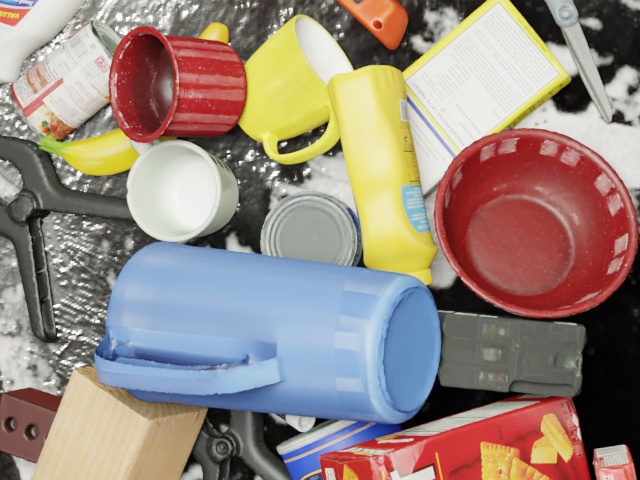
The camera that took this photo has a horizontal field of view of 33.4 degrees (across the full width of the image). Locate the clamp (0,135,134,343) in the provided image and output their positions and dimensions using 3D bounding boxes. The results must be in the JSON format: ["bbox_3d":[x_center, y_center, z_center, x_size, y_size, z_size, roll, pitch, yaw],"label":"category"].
[{"bbox_3d":[-0.257,-0.033,0.988,0.165,0.036,0.210,-41,80,10],"label":"clamp"}]

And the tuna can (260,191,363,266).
[{"bbox_3d":[-0.006,0.001,0.924,0.086,0.033,0.086,0,89,15],"label":"tuna can"}]

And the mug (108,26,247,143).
[{"bbox_3d":[-0.122,-0.122,0.884,0.117,0.081,0.093,-24,76,43],"label":"mug"}]

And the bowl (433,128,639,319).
[{"bbox_3d":[0.166,-0.006,0.850,0.162,0.055,0.162,1,67,-4],"label":"bowl"}]

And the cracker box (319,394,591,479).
[{"bbox_3d":[0.117,0.216,0.803,0.072,0.213,0.164,-17,84,54],"label":"cracker box"}]

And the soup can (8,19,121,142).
[{"bbox_3d":[-0.221,-0.143,0.965,0.102,0.068,0.068,-36,81,11],"label":"soup can"}]

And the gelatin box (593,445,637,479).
[{"bbox_3d":[0.233,0.204,0.830,0.030,0.089,0.073,-10,87,13],"label":"gelatin box"}]

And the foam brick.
[{"bbox_3d":[-0.252,0.172,0.977,0.078,0.051,0.053,15,93,14],"label":"foam brick"}]

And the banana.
[{"bbox_3d":[-0.150,-0.113,0.950,0.198,0.069,0.037,-34,40,2],"label":"banana"}]

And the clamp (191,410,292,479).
[{"bbox_3d":[-0.068,0.183,0.935,0.120,0.039,0.171,-14,85,10],"label":"clamp"}]

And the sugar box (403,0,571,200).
[{"bbox_3d":[0.111,-0.113,0.890,0.176,0.048,0.093,-39,80,15],"label":"sugar box"}]

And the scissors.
[{"bbox_3d":[0.214,-0.203,0.879,0.096,0.016,0.202,-38,81,11],"label":"scissors"}]

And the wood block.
[{"bbox_3d":[-0.189,0.219,0.922,0.090,0.090,0.206,28,101,27],"label":"wood block"}]

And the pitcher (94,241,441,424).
[{"bbox_3d":[-0.041,0.076,0.811,0.243,0.145,0.149,3,61,33],"label":"pitcher"}]

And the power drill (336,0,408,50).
[{"bbox_3d":[0.094,-0.252,0.879,0.188,0.057,0.185,-48,65,7],"label":"power drill"}]

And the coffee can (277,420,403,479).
[{"bbox_3d":[0.039,0.212,0.874,0.103,0.102,0.140,-26,83,13],"label":"coffee can"}]

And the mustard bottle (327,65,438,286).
[{"bbox_3d":[0.054,-0.036,0.834,0.058,0.096,0.191,-12,89,15],"label":"mustard bottle"}]

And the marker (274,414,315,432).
[{"bbox_3d":[-0.045,0.129,0.882,0.121,0.020,0.020,21,95,52],"label":"marker"}]

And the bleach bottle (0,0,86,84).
[{"bbox_3d":[-0.256,-0.233,0.980,0.102,0.068,0.251,36,100,12],"label":"bleach bottle"}]
